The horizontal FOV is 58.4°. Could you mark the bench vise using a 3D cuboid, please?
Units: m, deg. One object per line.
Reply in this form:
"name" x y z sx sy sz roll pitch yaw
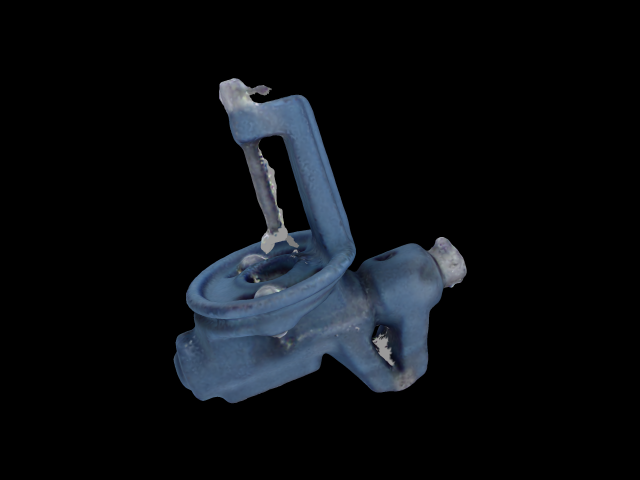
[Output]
"bench vise" -0.002 -0.001 0.410 0.208 0.220 0.121 -9 17 -31
